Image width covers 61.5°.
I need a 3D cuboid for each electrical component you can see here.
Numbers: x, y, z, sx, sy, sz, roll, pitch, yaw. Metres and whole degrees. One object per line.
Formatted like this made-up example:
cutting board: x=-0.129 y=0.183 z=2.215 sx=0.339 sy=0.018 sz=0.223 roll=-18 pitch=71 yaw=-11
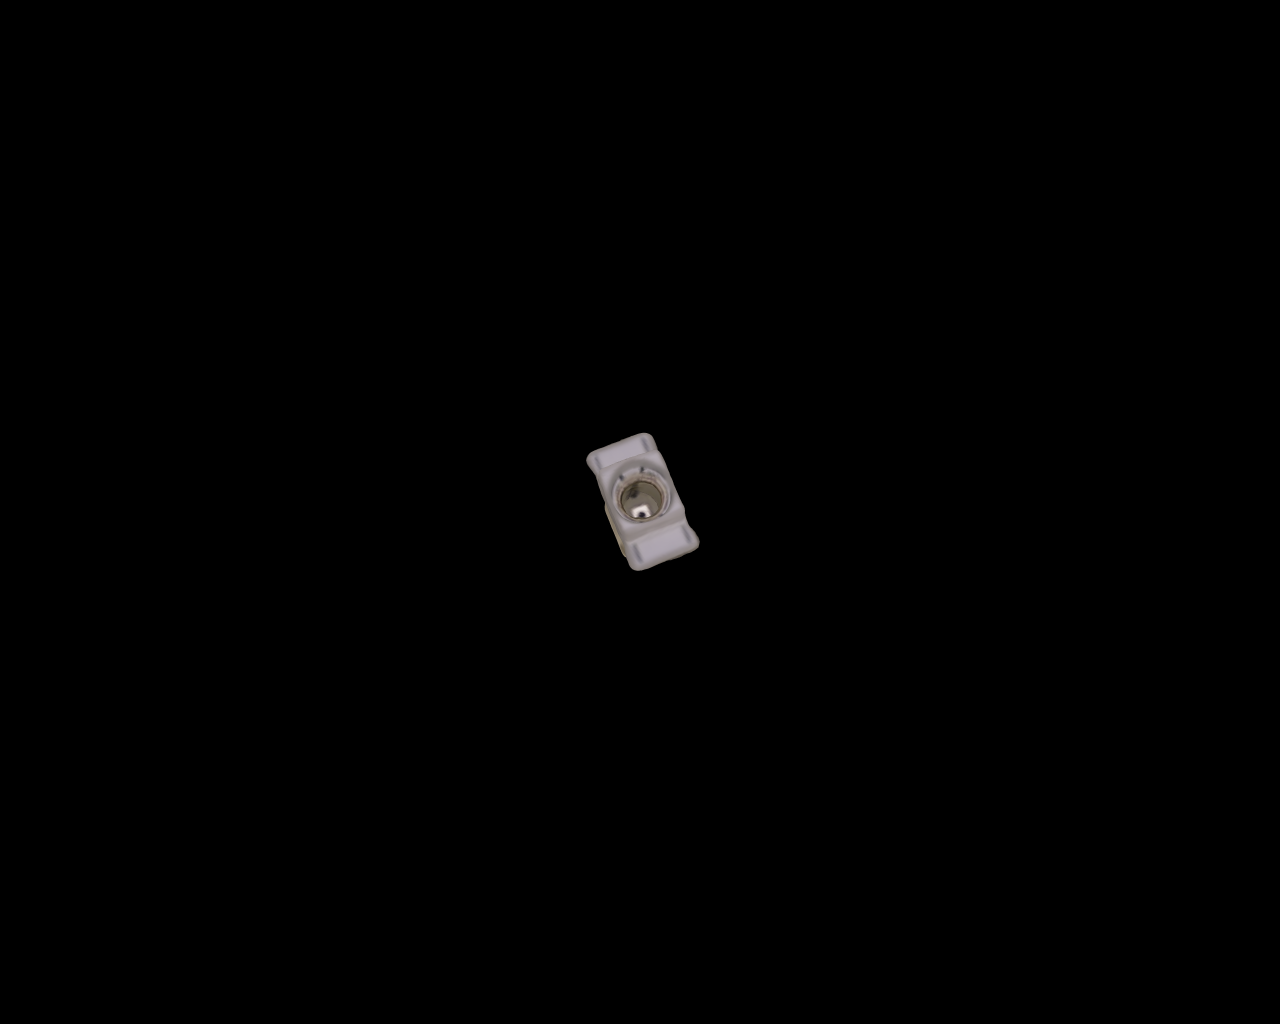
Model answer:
electrical component: x=0.001 y=-0.003 z=0.650 sx=0.042 sy=0.081 sz=0.063 roll=-19 pitch=-19 yaw=-7
